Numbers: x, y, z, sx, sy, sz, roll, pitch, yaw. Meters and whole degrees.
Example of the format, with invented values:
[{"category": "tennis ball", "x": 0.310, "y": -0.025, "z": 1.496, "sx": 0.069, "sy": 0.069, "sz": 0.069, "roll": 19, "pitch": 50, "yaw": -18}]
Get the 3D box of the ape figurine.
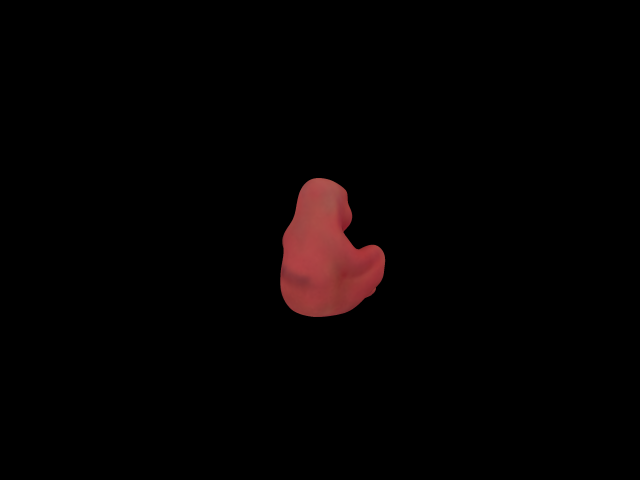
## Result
[{"category": "ape figurine", "x": 0.004, "y": 0.001, "z": 0.400, "sx": 0.077, "sy": 0.092, "sz": 0.076, "roll": 22, "pitch": 32, "yaw": 40}]
